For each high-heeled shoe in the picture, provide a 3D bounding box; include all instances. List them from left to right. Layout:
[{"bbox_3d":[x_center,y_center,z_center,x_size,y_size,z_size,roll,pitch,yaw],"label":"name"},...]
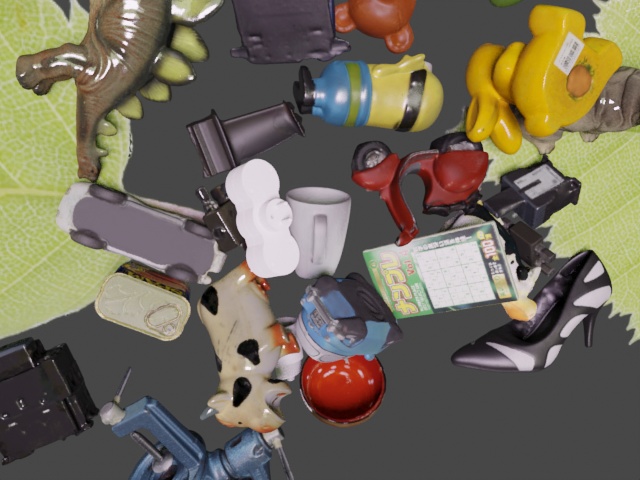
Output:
[{"bbox_3d":[0.298,0.098,0.753,0.249,0.086,0.145,-7,97,-13],"label":"high-heeled shoe"}]

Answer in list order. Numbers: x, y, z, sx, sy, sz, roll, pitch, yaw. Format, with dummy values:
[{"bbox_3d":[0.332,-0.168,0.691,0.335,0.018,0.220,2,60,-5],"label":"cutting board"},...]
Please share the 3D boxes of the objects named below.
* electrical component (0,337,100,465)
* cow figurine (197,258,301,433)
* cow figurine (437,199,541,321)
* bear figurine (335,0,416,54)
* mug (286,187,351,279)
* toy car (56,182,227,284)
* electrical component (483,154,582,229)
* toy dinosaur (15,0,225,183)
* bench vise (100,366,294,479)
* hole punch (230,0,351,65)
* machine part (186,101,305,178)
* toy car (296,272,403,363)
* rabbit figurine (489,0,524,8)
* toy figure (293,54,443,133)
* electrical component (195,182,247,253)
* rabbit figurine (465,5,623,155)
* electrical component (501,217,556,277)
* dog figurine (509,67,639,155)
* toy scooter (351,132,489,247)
[{"bbox_3d":[-0.354,0.188,0.656,0.115,0.058,0.134,-23,103,-8],"label":"electrical component"},{"bbox_3d":[-0.093,0.135,0.644,0.127,0.085,0.195,-30,63,5],"label":"cow figurine"},{"bbox_3d":[0.236,0.027,0.721,0.167,0.068,0.098,44,74,0],"label":"cow figurine"},{"bbox_3d":[0.091,-0.330,0.618,0.120,0.132,0.195,23,89,-3],"label":"bear figurine"},{"bbox_3d":[-0.001,-0.002,0.668,0.081,0.110,0.107,-2,113,-10],"label":"mug"},{"bbox_3d":[-0.211,-0.008,0.651,0.202,0.056,0.073,22,89,-15],"label":"toy car"},{"bbox_3d":[0.277,-0.056,0.717,0.119,0.075,0.047,-32,144,-7],"label":"electrical component"},{"bbox_3d":[-0.206,-0.285,0.584,0.198,0.105,0.470,8,107,-19],"label":"toy dinosaur"},{"bbox_3d":[-0.166,0.267,0.666,0.224,0.129,0.240,-29,118,8],"label":"bench vise"},{"bbox_3d":[-0.038,-0.270,0.621,0.142,0.092,0.115,-3,132,6],"label":"hole punch"},{"bbox_3d":[-0.089,-0.131,0.662,0.139,0.039,0.084,-19,97,-6],"label":"machine part"},{"bbox_3d":[0.025,0.108,0.671,0.103,0.161,0.109,-45,65,20],"label":"toy car"},{"bbox_3d":[0.264,-0.370,0.649,0.170,0.121,0.159,13,90,-27],"label":"rabbit figurine"},{"bbox_3d":[0.061,-0.175,0.660,0.180,0.082,0.089,-6,100,-12],"label":"toy figure"},{"bbox_3d":[-0.102,-0.029,0.663,0.045,0.078,0.102,-23,98,23],"label":"electrical component"},{"bbox_3d":[0.242,-0.186,0.650,0.122,0.173,0.162,9,107,-31],"label":"rabbit figurine"},{"bbox_3d":[0.285,0.008,0.741,0.021,0.094,0.063,-37,141,-7],"label":"electrical component"},{"bbox_3d":[0.341,-0.168,0.657,0.172,0.191,0.121,-15,102,-6],"label":"dog figurine"},{"bbox_3d":[0.134,-0.063,0.684,0.184,0.075,0.135,-7,80,-9],"label":"toy scooter"}]
